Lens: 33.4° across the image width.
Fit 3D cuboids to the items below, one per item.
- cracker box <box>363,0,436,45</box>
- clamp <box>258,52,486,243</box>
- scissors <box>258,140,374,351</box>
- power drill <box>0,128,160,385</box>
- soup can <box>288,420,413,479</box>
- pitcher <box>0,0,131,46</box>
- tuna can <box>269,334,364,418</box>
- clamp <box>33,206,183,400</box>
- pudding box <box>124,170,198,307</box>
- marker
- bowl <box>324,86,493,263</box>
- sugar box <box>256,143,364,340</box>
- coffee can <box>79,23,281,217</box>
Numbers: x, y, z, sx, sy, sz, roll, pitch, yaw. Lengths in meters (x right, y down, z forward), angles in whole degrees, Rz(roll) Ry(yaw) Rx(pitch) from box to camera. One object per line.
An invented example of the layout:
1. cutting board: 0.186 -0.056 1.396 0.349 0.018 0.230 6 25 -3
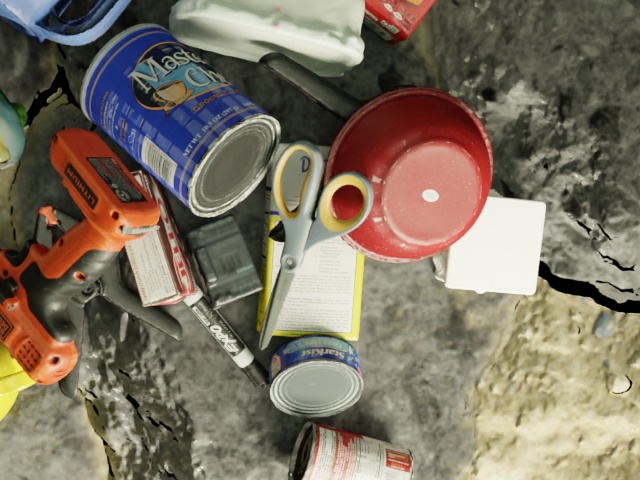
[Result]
1. cracker box: 0.071 -0.309 0.950 0.164 0.072 0.213 37 88 -12
2. clamp: 0.044 -0.077 0.945 0.209 0.036 0.164 1 102 -16
3. scissors: -0.006 0.014 0.912 0.096 0.016 0.202 10 114 16
4. power drill: -0.231 -0.001 0.884 0.184 0.057 0.188 47 114 14
5. soup can: 0.029 0.215 0.998 0.102 0.068 0.068 17 92 -12
6. pitcher: -0.202 -0.286 0.876 0.243 0.145 0.149 -52 127 -5
7. tuna can: -0.004 0.125 0.978 0.086 0.034 0.086 -3 136 -4
8. clamp: -0.198 0.045 0.957 0.120 0.039 0.171 -20 98 -24
9. pudding box: -0.144 0.000 0.925 0.039 0.090 0.113 -20 87 2
10. marker: -0.087 0.089 0.989 0.020 0.020 0.121 -39 100 -5
11. bowl: 0.086 -0.047 0.917 0.162 0.055 0.162 -6 111 -16
12. sugar box: -0.006 0.001 0.983 0.093 0.048 0.176 4 91 -11
13. coffee can: -0.117 -0.101 0.893 0.140 0.102 0.103 41 87 22
